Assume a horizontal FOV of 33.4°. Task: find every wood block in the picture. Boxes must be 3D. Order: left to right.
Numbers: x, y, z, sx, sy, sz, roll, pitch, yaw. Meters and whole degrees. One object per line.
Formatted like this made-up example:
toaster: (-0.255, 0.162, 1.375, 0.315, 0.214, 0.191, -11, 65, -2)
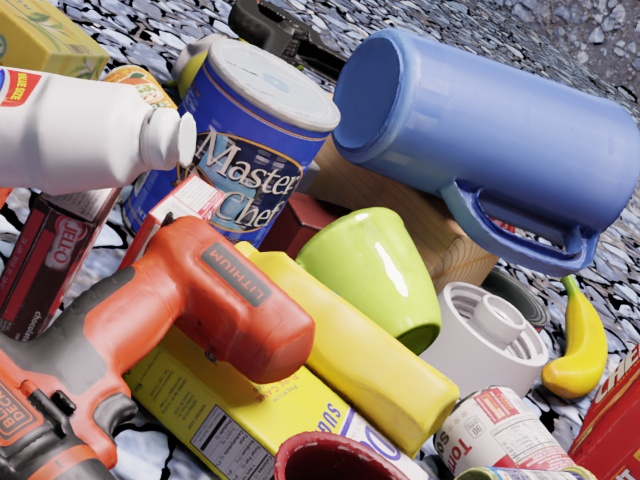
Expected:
wood block: (0.054, -0.034, 0.936, 0.090, 0.090, 0.206, 4, 36, -50)

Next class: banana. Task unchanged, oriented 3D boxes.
banana: (0.228, 0.099, 0.957, 0.069, 0.037, 0.197, 44, 26, -5)

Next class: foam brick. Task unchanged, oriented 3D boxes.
foam brick: (-0.006, 0.001, 0.839, 0.078, 0.051, 0.053, 16, 27, -35)

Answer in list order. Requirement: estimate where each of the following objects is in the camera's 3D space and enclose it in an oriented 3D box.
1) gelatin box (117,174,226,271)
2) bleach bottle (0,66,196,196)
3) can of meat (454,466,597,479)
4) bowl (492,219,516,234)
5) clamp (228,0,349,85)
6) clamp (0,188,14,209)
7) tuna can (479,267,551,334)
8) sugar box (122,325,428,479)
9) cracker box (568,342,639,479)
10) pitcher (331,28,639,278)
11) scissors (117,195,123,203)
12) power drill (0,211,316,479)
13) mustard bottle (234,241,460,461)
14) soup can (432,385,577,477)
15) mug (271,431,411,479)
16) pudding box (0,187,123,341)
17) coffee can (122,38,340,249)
gelatin box: (-0.098, 0.005, 0.681, 0.030, 0.073, 0.089, 33, 22, -1)
bleach bottle: (-0.186, -0.062, 0.559, 0.251, 0.068, 0.102, 4, 24, 11)
can of meat: (0.098, 0.168, 0.577, 0.083, 0.102, 0.057, 13, 31, -36)
bowl: (0.111, -0.033, 1.054, 0.162, 0.055, 0.162, 28, 23, -13)
clamp: (-0.033, -0.177, 0.966, 0.164, 0.036, 0.210, 4, 31, -44)
clamp: (-0.268, -0.081, 0.673, 0.171, 0.039, 0.120, 39, 24, 13)
tuna can: (0.163, 0.060, 0.962, 0.086, 0.034, 0.086, 28, 23, -13)
sugar box: (-0.026, 0.106, 0.608, 0.176, 0.048, 0.093, 37, 23, 13)
cracker box: (0.266, 0.118, 0.813, 0.072, 0.164, 0.213, 40, 24, 10)
pitcher: (0.133, -0.074, 0.860, 0.242, 0.145, 0.149, 15, 17, -32)
scissors: (-0.217, -0.096, 0.803, 0.096, 0.016, 0.202, 13, 30, -36)
power drill: (-0.087, 0.075, 0.513, 0.184, 0.057, 0.187, 42, 43, 15)
mustard bottle: (-0.004, 0.061, 0.679, 0.192, 0.058, 0.096, 38, -18, 14)
soup can: (0.127, 0.152, 0.689, 0.068, 0.069, 0.102, 10, 31, -43)
mug: (-0.003, 0.155, 0.493, 0.093, 0.082, 0.117, 34, 22, 3)
pudding box: (-0.148, -0.002, 0.608, 0.039, 0.090, 0.113, 28, 23, -12)
coffee can: (-0.064, -0.056, 0.759, 0.102, 0.140, 0.103, 28, 23, -13)
